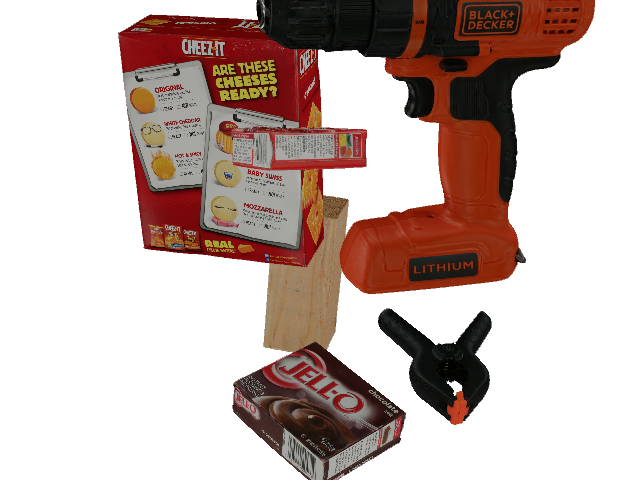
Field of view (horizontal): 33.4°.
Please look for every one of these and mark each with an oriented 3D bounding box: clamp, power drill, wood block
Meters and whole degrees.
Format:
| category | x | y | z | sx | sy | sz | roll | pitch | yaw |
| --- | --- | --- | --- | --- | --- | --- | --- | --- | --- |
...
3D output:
| category | x | y | z | sx | sy | sz | roll | pitch | yaw |
| --- | --- | --- | --- | --- | --- | --- | --- | --- | --- |
| clamp | 0.135 | 0.119 | 1.080 | 0.120 | 0.039 | 0.171 | -8 | 34 | -9 |
| power drill | 0.054 | -0.063 | 0.593 | 0.184 | 0.188 | 0.057 | -4 | 30 | -13 |
| wood block | -0.021 | 0.045 | 1.486 | 0.090 | 0.206 | 0.090 | 9 | 22 | 9 |

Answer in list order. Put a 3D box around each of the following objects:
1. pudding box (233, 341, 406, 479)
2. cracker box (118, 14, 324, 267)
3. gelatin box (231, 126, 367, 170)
| category | x | y | z | sx | sy | sz | roll | pitch | yaw |
| --- | --- | --- | --- | --- | --- | --- | --- | --- | --- |
| pudding box | -0.002 | 0.138 | 0.858 | 0.089 | 0.039 | 0.114 | -24 | 46 | -35 |
| cracker box | -0.084 | -0.090 | 0.965 | 0.164 | 0.214 | 0.072 | 6 | 29 | 15 |
| gelatin box | -0.017 | -0.068 | 0.770 | 0.073 | 0.030 | 0.089 | -3 | 8 | -22 |
